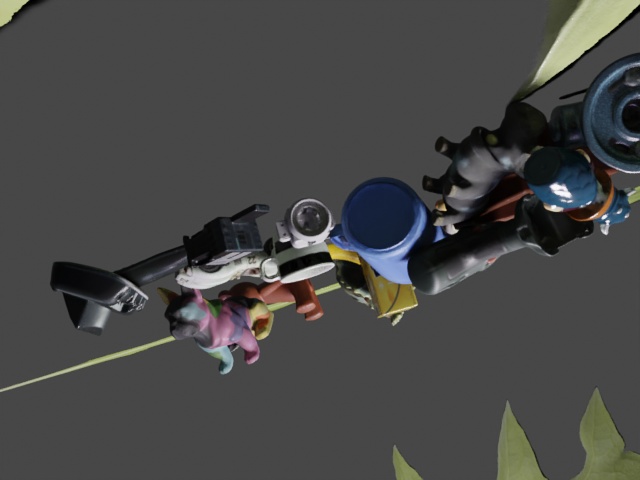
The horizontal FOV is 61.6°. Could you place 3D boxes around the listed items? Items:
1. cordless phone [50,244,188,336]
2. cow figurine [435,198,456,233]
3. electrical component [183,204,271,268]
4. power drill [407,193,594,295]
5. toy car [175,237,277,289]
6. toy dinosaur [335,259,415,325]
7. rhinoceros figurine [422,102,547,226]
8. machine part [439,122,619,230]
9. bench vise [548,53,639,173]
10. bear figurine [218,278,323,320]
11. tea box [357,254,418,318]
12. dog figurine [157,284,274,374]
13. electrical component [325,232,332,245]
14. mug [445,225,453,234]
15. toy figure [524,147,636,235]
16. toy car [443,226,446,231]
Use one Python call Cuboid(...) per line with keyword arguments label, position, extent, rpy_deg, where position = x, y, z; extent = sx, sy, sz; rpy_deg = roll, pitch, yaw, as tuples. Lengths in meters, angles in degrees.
Cuboid(label="cordless phone", position=(-0.236, 0.043, 0.701), extent=(0.184, 0.089, 0.146), rpy_deg=(-26, 170, -14))
Cuboid(label="cow figurine", position=(0.281, -0.046, 0.942), extent=(0.167, 0.098, 0.068), rpy_deg=(-13, 174, -22))
Cuboid(label="electrical component", position=(-0.110, -0.004, 0.693), extent=(0.119, 0.047, 0.075), rpy_deg=(-21, 169, 29))
Cuboid(label="power drill", position=(0.237, -0.007, 0.694), extent=(0.232, 0.086, 0.207), rpy_deg=(-21, 179, -30))
Cuboid(label="toy car", position=(-0.128, 0.039, 0.847), extent=(0.202, 0.056, 0.073), rpy_deg=(-11, 167, -32))
Cuboid(label="toy dinosaur", position=(0.100, 0.086, 1.249), extent=(0.131, 0.192, 0.405), rpy_deg=(-53, -169, -12))
Cuboid(label="rhinoceros figurine", position=(0.191, -0.082, 0.628), extent=(0.112, 0.073, 0.190), rpy_deg=(-1, 153, -11))
Cuboid(label="machine part", position=(0.289, -0.091, 0.766), extent=(0.201, 0.087, 0.201), rpy_deg=(-12, 168, -31))
Cuboid(label="bench vise", position=(0.365, -0.131, 0.538), extent=(0.224, 0.128, 0.240), rpy_deg=(1, -171, 6))
Cuboid(label="bear figurine", position=(-0.110, 0.133, 1.171), extent=(0.196, 0.132, 0.120), rpy_deg=(-23, 156, 0))
Cuboid(label="tea box", position=(0.112, 0.048, 0.961), extent=(0.068, 0.169, 0.098), rpy_deg=(-15, 170, -3))
Cuboid(label="dog figurine", position=(-0.200, 0.137, 1.019), extent=(0.108, 0.219, 0.191), rpy_deg=(-21, -149, 31))
Cuboid(label="electrical component", position=(-0.002, -0.003, 0.923), extent=(0.094, 0.021, 0.063), rpy_deg=(-17, 169, 1))
Cuboid(label="mug", position=(0.287, -0.034, 1.026), extent=(0.110, 0.080, 0.107), rpy_deg=(6, 169, 28))
Cuboid(label="toy figure", position=(0.280, -0.055, 0.574), extent=(0.154, 0.058, 0.064), rpy_deg=(18, 134, -35))
Cuboid(label="toy car", position=(0.207, -0.002, 1.162), extent=(0.089, 0.053, 0.202), rpy_deg=(-36, 172, -7))
